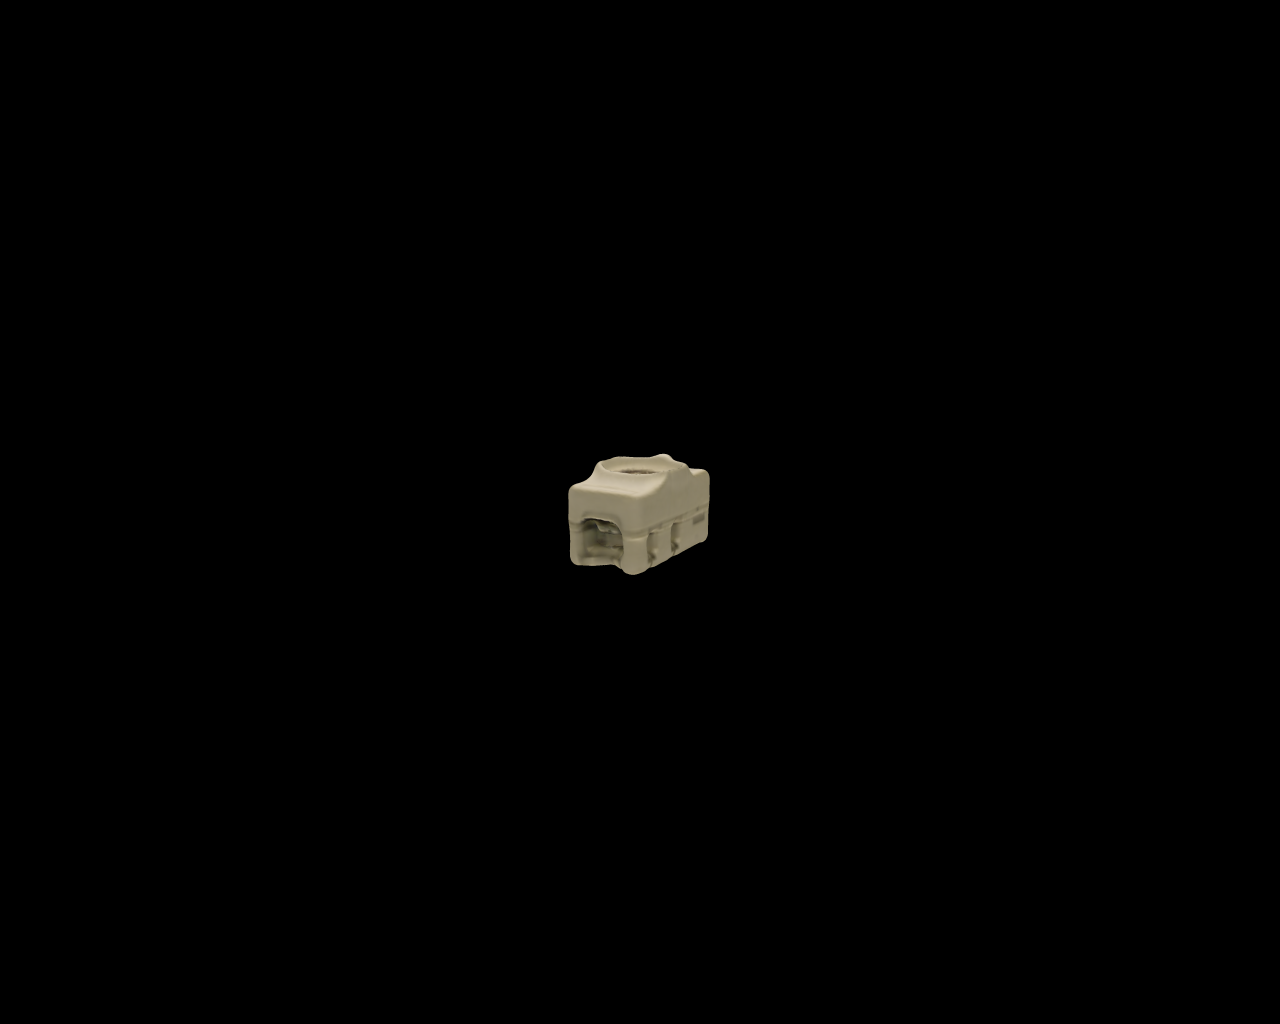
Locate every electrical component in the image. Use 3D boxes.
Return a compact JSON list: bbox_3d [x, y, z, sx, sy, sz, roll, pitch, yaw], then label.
[{"bbox_3d":[0.001,-0.003,0.650,0.050,0.055,0.090,8,16,31],"label":"electrical component"}]
